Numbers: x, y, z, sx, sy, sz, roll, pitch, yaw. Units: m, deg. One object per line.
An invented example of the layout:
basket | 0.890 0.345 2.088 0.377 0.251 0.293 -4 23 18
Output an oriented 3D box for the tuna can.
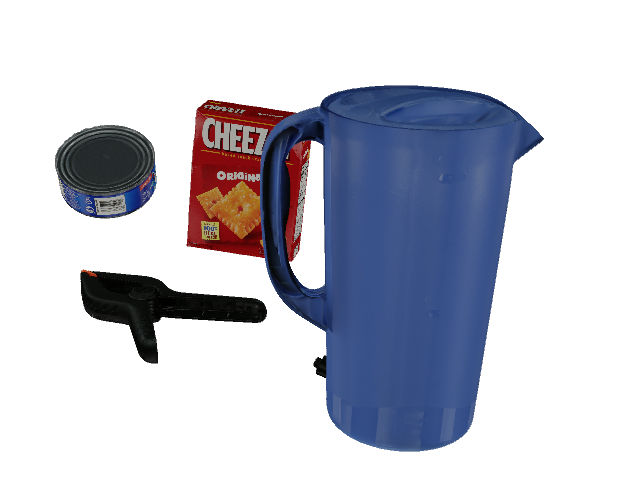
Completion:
tuna can | -0.186 -0.060 0.931 0.086 0.086 0.034 0 -41 -3

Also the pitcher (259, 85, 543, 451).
pitcher | 0.051 0.018 0.741 0.149 0.243 0.144 18 24 36

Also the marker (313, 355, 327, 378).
marker | 0.047 0.134 0.937 0.121 0.020 0.020 26 8 17

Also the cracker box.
cracker box | -0.105 -0.085 1.567 0.164 0.214 0.072 9 21 7

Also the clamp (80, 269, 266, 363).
clamp | -0.184 0.071 1.104 0.210 0.036 0.164 14 20 30
